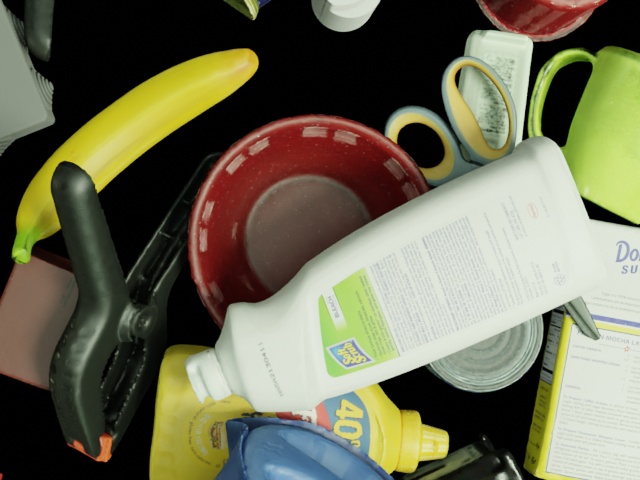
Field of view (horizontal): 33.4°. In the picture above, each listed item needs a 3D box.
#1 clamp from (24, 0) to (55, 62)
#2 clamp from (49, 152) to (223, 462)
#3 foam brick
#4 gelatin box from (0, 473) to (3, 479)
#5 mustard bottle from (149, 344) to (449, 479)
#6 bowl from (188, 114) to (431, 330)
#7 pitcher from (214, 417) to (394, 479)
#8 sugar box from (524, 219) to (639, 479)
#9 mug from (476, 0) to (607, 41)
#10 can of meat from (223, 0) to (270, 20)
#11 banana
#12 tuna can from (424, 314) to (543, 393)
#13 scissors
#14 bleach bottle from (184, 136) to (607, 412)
[{"bbox_3d":[-0.156,-0.208,0.689,0.120,0.039,0.171,-19,88,-26],"label":"clamp"},{"bbox_3d":[-0.118,0.038,0.673,0.036,0.164,0.210,22,113,25],"label":"clamp"},{"bbox_3d":[-0.179,0.050,0.689,0.053,0.051,0.078,23,90,-5],"label":"foam brick"},{"bbox_3d":[-0.254,0.154,0.675,0.089,0.073,0.030,25,91,-5],"label":"gelatin box"},{"bbox_3d":[-0.012,0.125,0.697,0.191,0.058,0.096,6,95,-4],"label":"mustard bottle"},{"bbox_3d":[-0.005,0.001,0.696,0.162,0.055,0.162,0,92,-5],"label":"bowl"},{"bbox_3d":[-0.045,0.241,0.632,0.145,0.149,0.243,29,110,-18],"label":"pitcher"},{"bbox_3d":[0.200,0.079,0.717,0.093,0.048,0.176,11,87,-2],"label":"sugar box"},{"bbox_3d":[0.139,-0.180,0.689,0.117,0.081,0.093,-7,92,-4],"label":"mug"},{"bbox_3d":[-0.036,-0.193,0.668,0.084,0.102,0.057,-37,123,-5],"label":"can of meat"},{"bbox_3d":[-0.125,-0.060,0.685,0.197,0.070,0.037,-43,136,-9],"label":"banana"},{"bbox_3d":[0.105,0.059,0.716,0.086,0.034,0.086,0,91,-4],"label":"tuna can"},{"bbox_3d":[0.106,-0.018,0.693,0.096,0.016,0.202,-17,92,9],"label":"scissors"},{"bbox_3d":[0.037,0.030,0.641,0.251,0.068,0.102,-22,93,-2],"label":"bleach bottle"}]
